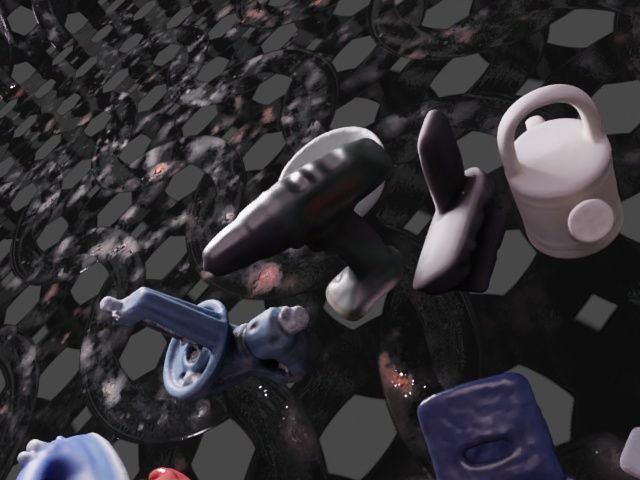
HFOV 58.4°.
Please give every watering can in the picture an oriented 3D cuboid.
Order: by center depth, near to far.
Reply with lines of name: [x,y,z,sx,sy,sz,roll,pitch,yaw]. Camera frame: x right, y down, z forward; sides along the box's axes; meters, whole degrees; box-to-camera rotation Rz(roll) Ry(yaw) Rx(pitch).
watering can: [0.240,-0.068,0.566,0.101,0.195,0.172,-38,43,2]

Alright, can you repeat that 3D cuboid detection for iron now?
iron: [-0.303,0.314,0.662,0.118,0.142,0.257,-36,43,5]

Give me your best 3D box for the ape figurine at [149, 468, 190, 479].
ape figurine: [-0.181,0.290,0.635,0.076,0.092,0.078,-8,52,29]

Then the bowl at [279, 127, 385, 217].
bowl: [0.026,-0.074,0.803,0.167,0.075,0.167,-18,47,21]

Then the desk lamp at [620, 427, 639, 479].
desk lamp: [0.295,0.126,0.355,0.202,0.214,0.118,18,67,42]

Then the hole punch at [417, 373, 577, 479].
hole punch: [0.151,0.181,0.498,0.108,0.091,0.101,-23,46,17]

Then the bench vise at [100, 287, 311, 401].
bench vise: [-0.124,0.098,0.659,0.207,0.220,0.121,-33,44,7]

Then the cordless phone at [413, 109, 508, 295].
cordless phone: [0.129,-0.036,0.621,0.093,0.186,0.148,0,56,34]

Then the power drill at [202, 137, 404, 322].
power drill: [0.006,0.002,0.657,0.230,0.209,0.075,-45,43,-5]
